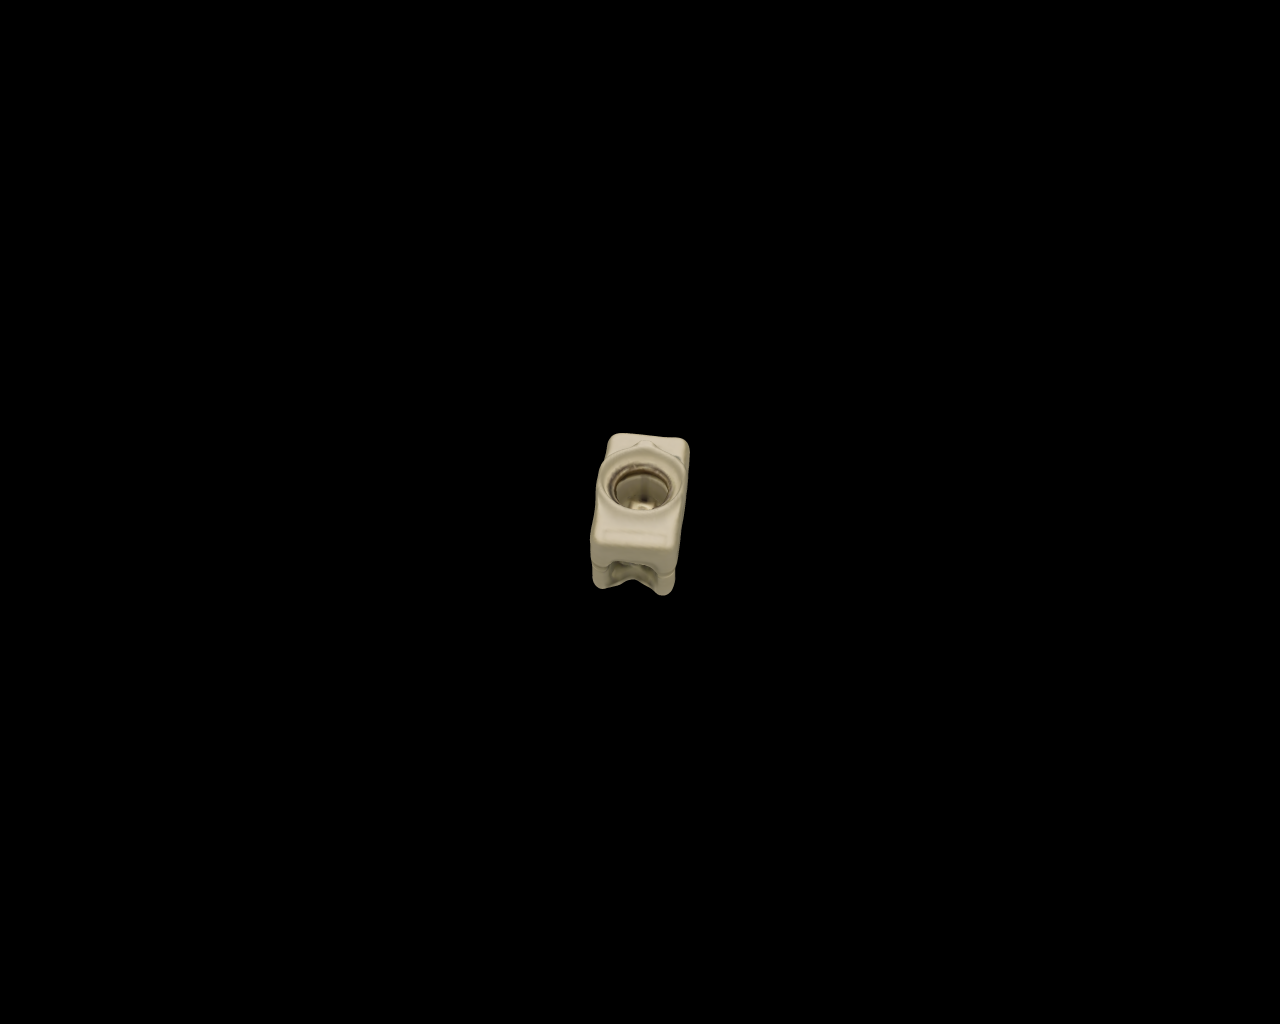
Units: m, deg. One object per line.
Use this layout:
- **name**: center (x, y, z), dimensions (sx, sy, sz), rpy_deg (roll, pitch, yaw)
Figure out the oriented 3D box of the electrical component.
- **electrical component**: center (0.001, -0.003, 0.650), dimensions (0.050, 0.090, 0.055), rpy_deg (5, -39, 5)
